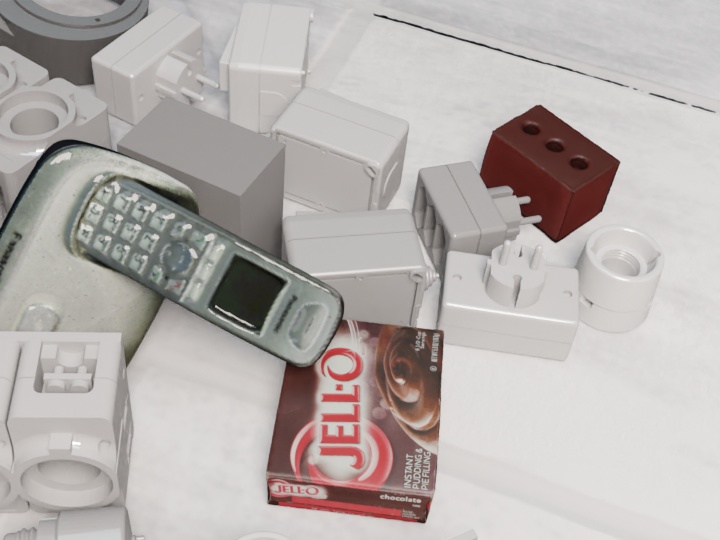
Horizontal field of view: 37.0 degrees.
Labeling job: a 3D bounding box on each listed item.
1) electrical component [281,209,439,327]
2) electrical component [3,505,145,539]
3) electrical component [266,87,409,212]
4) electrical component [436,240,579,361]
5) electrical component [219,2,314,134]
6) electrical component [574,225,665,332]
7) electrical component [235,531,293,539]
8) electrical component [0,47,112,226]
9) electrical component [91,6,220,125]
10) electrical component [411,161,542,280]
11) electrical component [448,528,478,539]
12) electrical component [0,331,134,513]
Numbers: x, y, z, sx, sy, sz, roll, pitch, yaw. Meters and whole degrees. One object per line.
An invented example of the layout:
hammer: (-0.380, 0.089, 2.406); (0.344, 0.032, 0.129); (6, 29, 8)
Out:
electrical component: (0.000, 0.000, 0.665); (0.096, 0.061, 0.061); (-4, 49, -10)
electrical component: (-0.148, 0.140, 0.537); (0.078, 0.040, 0.040); (-3, 48, -8)
electrical component: (-0.020, -0.081, 0.737); (0.096, 0.061, 0.061); (21, 49, 13)
electrical component: (0.093, 0.010, 0.657); (0.083, 0.075, 0.047); (8, 48, 1)
electrical component: (-0.068, -0.153, 0.797); (0.061, 0.061, 0.096); (5, 48, -1)
electrical component: (0.164, 0.004, 0.689); (0.055, 0.047, 0.055); (3, 48, -3)
electrical component: (-0.046, 0.160, 0.513); (0.044, 0.065, 0.044); (2, 48, -3)
electrical component: (-0.264, -0.066, 0.697); (0.105, 0.060, 0.186); (30, 52, 20)
electrical component: (-0.139, -0.144, 0.790); (0.076, 0.047, 0.083); (27, 51, 17)
electrical component: (0.082, -0.035, 0.716); (0.077, 0.047, 0.065); (-10, 50, -15)
electrical component: (-0.023, 0.195, 0.456); (0.186, 0.105, 0.060); (-19, 53, -21)
electrical component: (-0.197, 0.082, 0.550); (0.150, 0.089, 0.061); (1, 48, -5)
